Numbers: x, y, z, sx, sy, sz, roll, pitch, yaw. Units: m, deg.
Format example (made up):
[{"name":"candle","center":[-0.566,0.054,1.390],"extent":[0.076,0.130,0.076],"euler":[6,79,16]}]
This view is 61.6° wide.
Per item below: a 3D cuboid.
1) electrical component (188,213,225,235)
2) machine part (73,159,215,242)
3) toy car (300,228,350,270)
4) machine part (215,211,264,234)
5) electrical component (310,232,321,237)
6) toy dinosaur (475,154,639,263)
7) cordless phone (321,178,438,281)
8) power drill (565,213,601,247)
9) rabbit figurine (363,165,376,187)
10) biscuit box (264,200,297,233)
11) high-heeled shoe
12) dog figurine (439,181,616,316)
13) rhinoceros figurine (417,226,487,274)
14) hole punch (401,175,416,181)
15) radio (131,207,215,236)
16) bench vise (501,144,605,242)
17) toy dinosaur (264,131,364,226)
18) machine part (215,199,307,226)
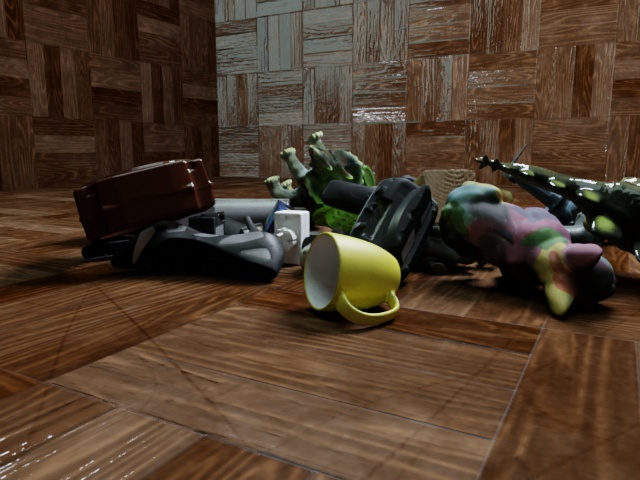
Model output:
[{"name":"electrical component","center":[-0.198,-0.006,0.915],"extent":[0.048,0.074,0.119],"euler":[1,5,4]},{"name":"machine part","center":[-0.281,-0.064,0.865],"extent":[0.201,0.087,0.201],"euler":[-19,5,-19]},{"name":"toy car","center":[0.034,0.013,0.867],"extent":[0.074,0.056,0.201],"euler":[-3,6,25]},{"name":"machine part","center":[-0.168,-0.023,1.101],"extent":[0.139,0.039,0.084],"euler":[19,24,21]},{"name":"electrical component","center":[-0.002,-0.003,1.052],"extent":[0.063,0.021,0.094],"euler":[4,11,26]},{"name":"toy dinosaur","center":[0.442,-0.027,0.743],"extent":[0.472,0.105,0.198],"euler":[22,17,13]},{"name":"cordless phone","center":[0.065,-0.030,0.782],"extent":[0.184,0.146,0.088],"euler":[16,-28,31]},{"name":"power drill","center":[0.370,-0.015,0.953],"extent":[0.207,0.085,0.232],"euler":[5,11,6]},{"name":"rabbit figurine","center":[0.086,-0.108,1.370],"extent":[0.170,0.159,0.121],"euler":[13,-4,-17]},{"name":"biscuit box","center":[-0.069,-0.030,1.043],"extent":[0.063,0.059,0.203],"euler":[29,7,-10]},{"name":"high-heeled shoe","center":[-0.178,0.035,0.785],"extent":[0.249,0.086,0.145],"euler":[-19,44,-7]},{"name":"dog figurine","center":[0.257,0.010,0.674],"extent":[0.191,0.108,0.219],"euler":[25,13,-8]},{"name":"rhinoceros figurine","center":[0.183,0.011,0.844],"extent":[0.190,0.073,0.112],"euler":[2,3,11]},{"name":"hole punch","center":[0.211,-0.079,1.290],"extent":[0.142,0.092,0.116],"euler":[11,-40,-42]},{"name":"radio","center":[-0.339,-0.046,1.070],"extent":[0.230,0.073,0.131],"euler":[2,-6,19]},{"name":"bench vise","center":[0.485,-0.084,1.112],"extent":[0.241,0.129,0.223],"euler":[37,12,13]},{"name":"toy dinosaur","center":[-0.025,-0.103,1.250],"extent":[0.131,0.192,0.404],"euler":[-24,-19,-30]},{"name":"machine part","center":[-0.150,-0.052,1.183],"extent":[0.243,0.079,0.079],"euler":[0,10,0]}]
